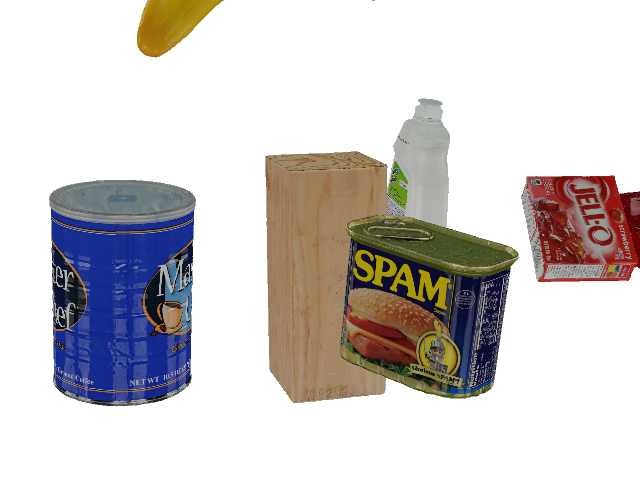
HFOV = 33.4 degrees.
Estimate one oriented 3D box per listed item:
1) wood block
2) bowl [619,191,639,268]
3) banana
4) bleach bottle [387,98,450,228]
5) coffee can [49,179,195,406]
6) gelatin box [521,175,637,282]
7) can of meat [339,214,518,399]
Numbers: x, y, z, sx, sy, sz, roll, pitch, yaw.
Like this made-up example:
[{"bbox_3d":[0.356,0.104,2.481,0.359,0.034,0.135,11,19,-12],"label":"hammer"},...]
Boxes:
[{"bbox_3d":[0.005,0.030,0.957,0.090,0.206,0.091,-4,14,-15],"label":"wood block"},{"bbox_3d":[0.351,-0.003,1.041,0.162,0.055,0.162,0,18,0],"label":"bowl"},{"bbox_3d":[-0.041,-0.173,0.689,0.197,0.069,0.037,-23,-10,-32],"label":"banana"},{"bbox_3d":[0.112,-0.036,1.232,0.068,0.251,0.103,-2,22,-23],"label":"bleach bottle"},{"bbox_3d":[-0.144,0.035,0.776,0.103,0.140,0.103,3,16,-1],"label":"coffee can"},{"bbox_3d":[0.202,-0.011,0.841,0.073,0.089,0.030,0,-36,-3],"label":"gelatin box"},{"bbox_3d":[0.060,0.038,0.634,0.102,0.084,0.057,19,22,38],"label":"can of meat"}]
